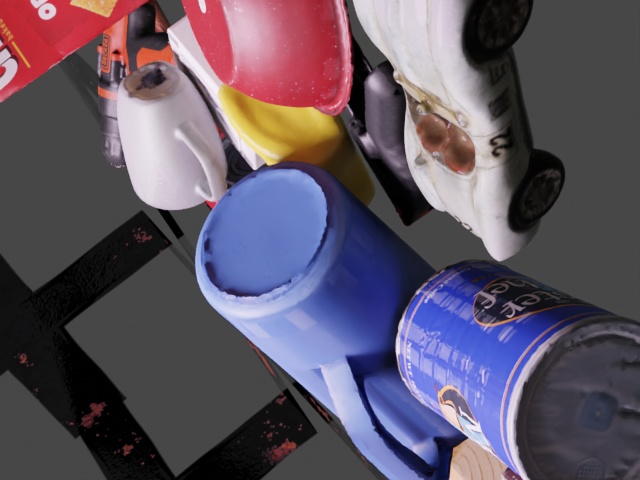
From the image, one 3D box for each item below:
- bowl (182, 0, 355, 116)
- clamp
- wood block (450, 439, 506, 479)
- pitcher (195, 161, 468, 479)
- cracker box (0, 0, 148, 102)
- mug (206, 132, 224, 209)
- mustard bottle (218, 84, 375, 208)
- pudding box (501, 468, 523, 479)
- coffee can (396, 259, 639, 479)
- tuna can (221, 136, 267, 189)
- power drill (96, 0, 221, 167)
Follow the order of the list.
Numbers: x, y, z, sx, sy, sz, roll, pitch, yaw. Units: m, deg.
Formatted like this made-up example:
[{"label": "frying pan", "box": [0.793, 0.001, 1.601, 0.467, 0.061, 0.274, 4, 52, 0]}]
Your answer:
[{"label": "bowl", "box": [-0.040, -0.137, 0.591, 0.162, 0.055, 0.162, 68, 165, 0]}, {"label": "clamp", "box": [0.032, -0.078, 0.647, 0.120, 0.039, 0.171, 61, 177, 37]}, {"label": "wood block", "box": [0.138, 0.178, 0.909, 0.090, 0.090, 0.206, 48, 170, 21]}, {"label": "pitcher", "box": [0.025, 0.059, 0.718, 0.149, 0.145, 0.242, 27, 169, 40]}, {"label": "cracker box", "box": [-0.213, -0.209, 0.765, 0.072, 0.213, 0.164, 46, 168, 33]}, {"label": "mug", "box": [-0.083, -0.076, 1.030, 0.093, 0.081, 0.117, 51, 170, 6]}, {"label": "mustard bottle", "box": [-0.006, -0.058, 0.773, 0.096, 0.058, 0.191, 37, 176, 19]}, {"label": "pudding box", "box": [0.165, 0.189, 0.659, 0.114, 0.039, 0.090, 43, 163, 37]}, {"label": "coffee can", "box": [0.118, 0.075, 0.609, 0.102, 0.102, 0.140, 56, 170, -22]}, {"label": "tuna can", "box": [-0.055, -0.063, 0.940, 0.086, 0.086, 0.033, 44, 166, 39]}, {"label": "power drill", "box": [-0.158, -0.138, 1.007, 0.188, 0.057, 0.184, 32, 122, 49]}]
